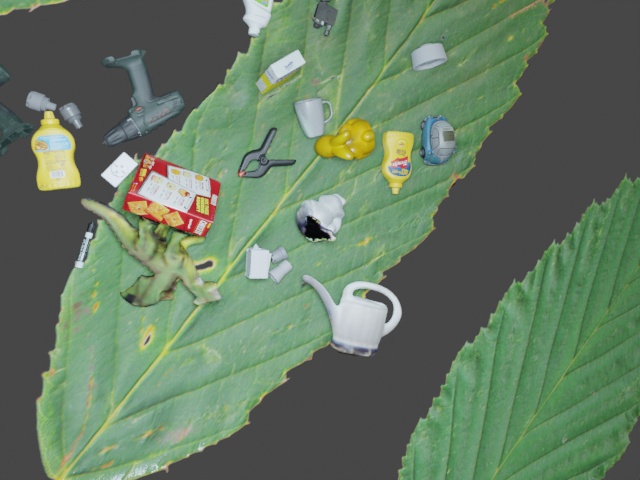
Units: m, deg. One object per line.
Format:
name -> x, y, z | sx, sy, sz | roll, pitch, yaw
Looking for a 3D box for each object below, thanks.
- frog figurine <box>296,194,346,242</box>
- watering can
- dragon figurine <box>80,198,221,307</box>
frog figurine -> 0.005, -0.076, 1.512 | 0.137, 0.120, 0.163 | 30, 46, -11
watering can -> 0.084, 0.226, 1.530 | 0.346, 0.104, 0.225 | 14, 87, -21
dragon figurine -> -0.445, 0.062, 1.341 | 0.409, 0.123, 0.242 | 19, 94, -11
